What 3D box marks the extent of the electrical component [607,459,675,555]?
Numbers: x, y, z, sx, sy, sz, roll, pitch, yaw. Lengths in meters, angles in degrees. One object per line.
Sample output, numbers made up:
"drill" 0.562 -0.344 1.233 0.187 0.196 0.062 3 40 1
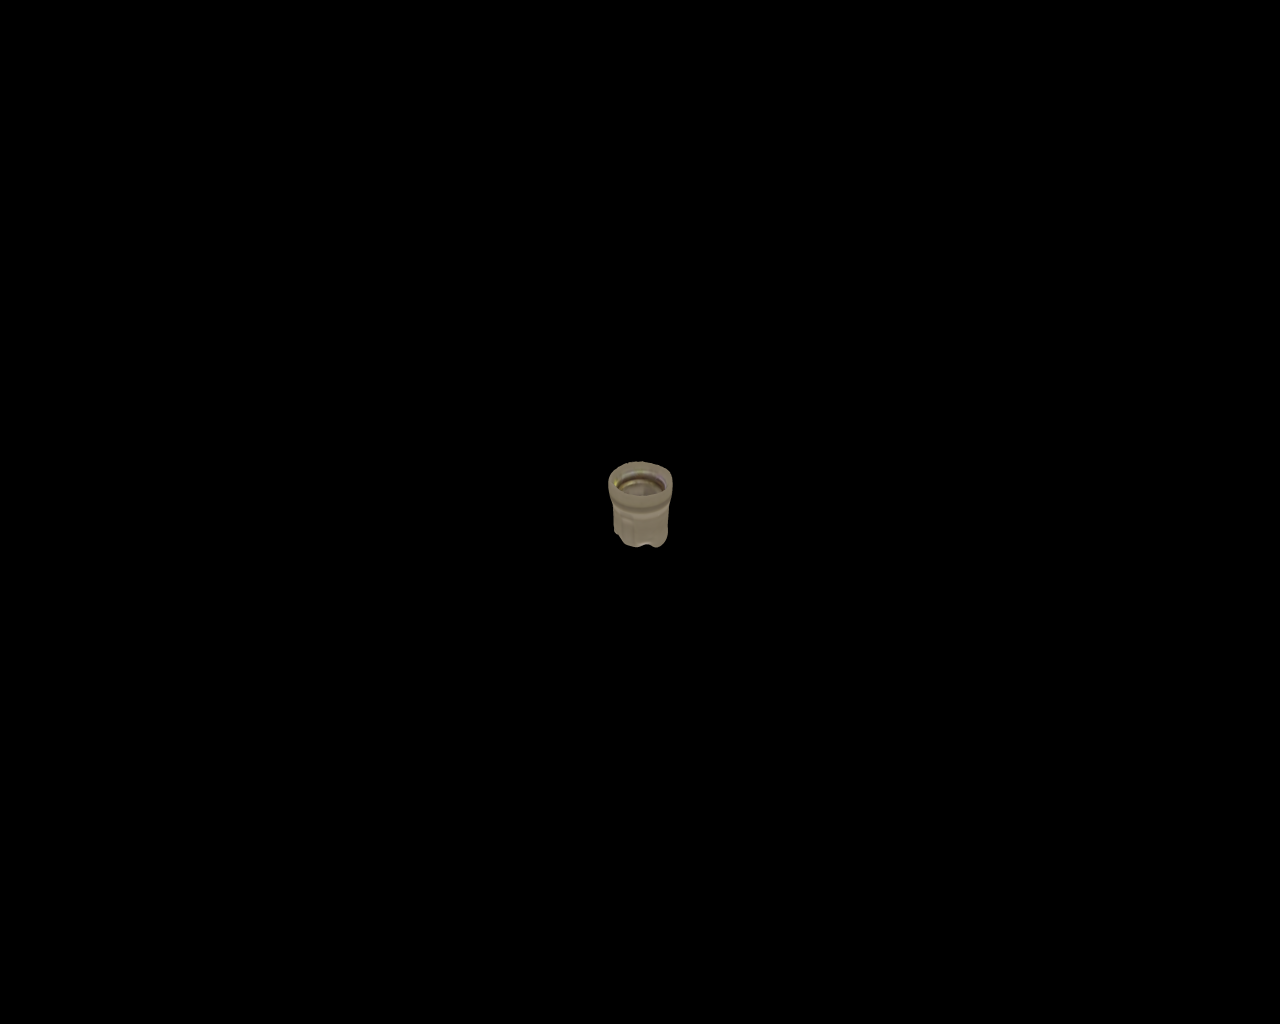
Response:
"electrical component" 0.001 -0.003 0.650 0.040 0.046 0.040 0 37 0
